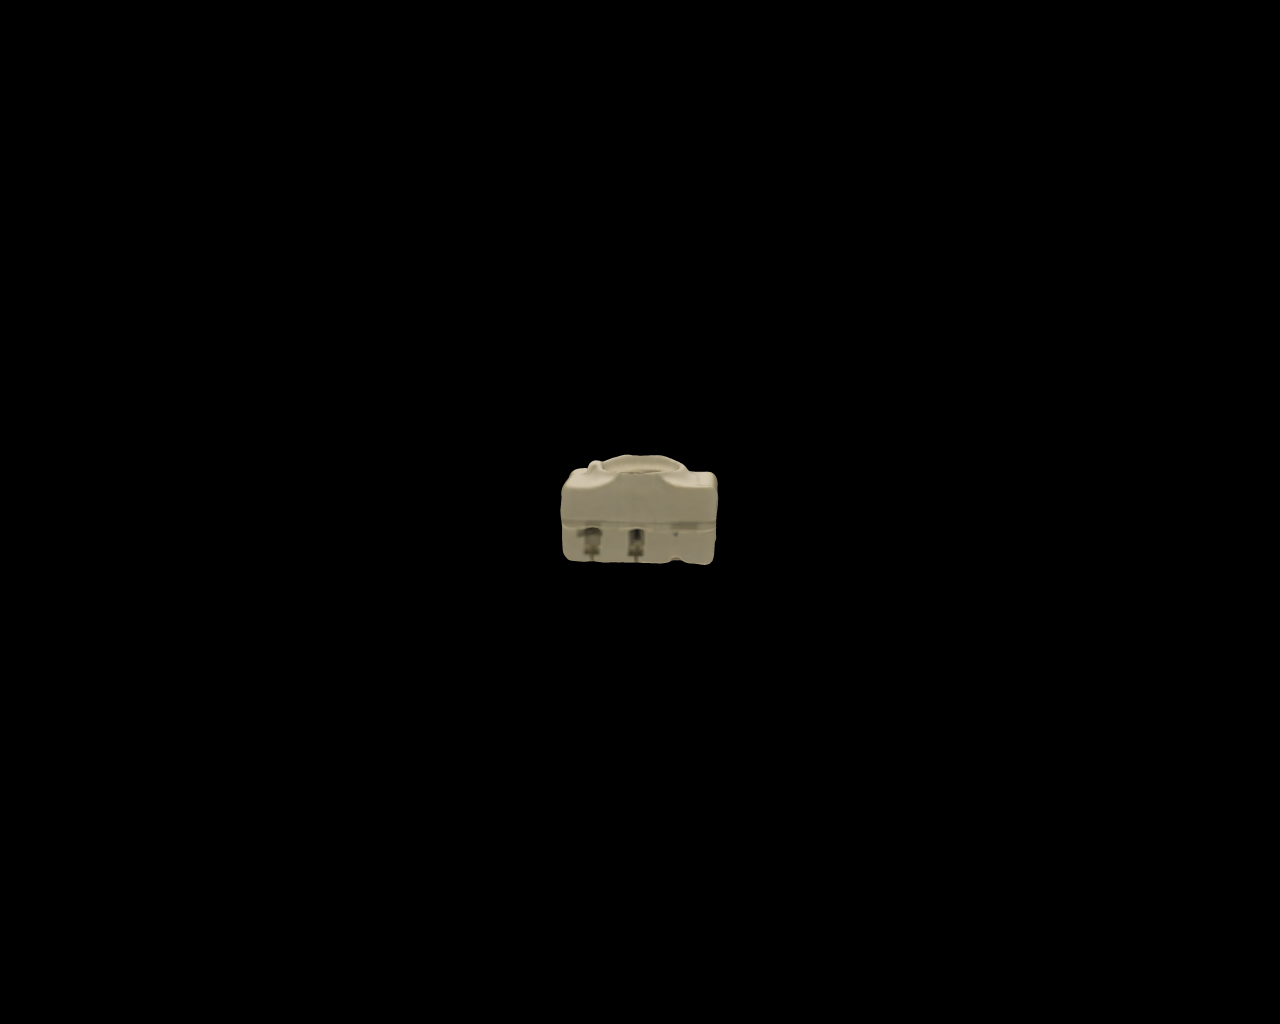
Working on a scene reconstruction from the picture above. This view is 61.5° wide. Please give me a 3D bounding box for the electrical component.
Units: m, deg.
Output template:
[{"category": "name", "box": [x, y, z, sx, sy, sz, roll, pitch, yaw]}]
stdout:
[{"category": "electrical component", "box": [0.001, -0.003, 0.650, 0.089, 0.055, 0.050, 1, 16, 5]}]
